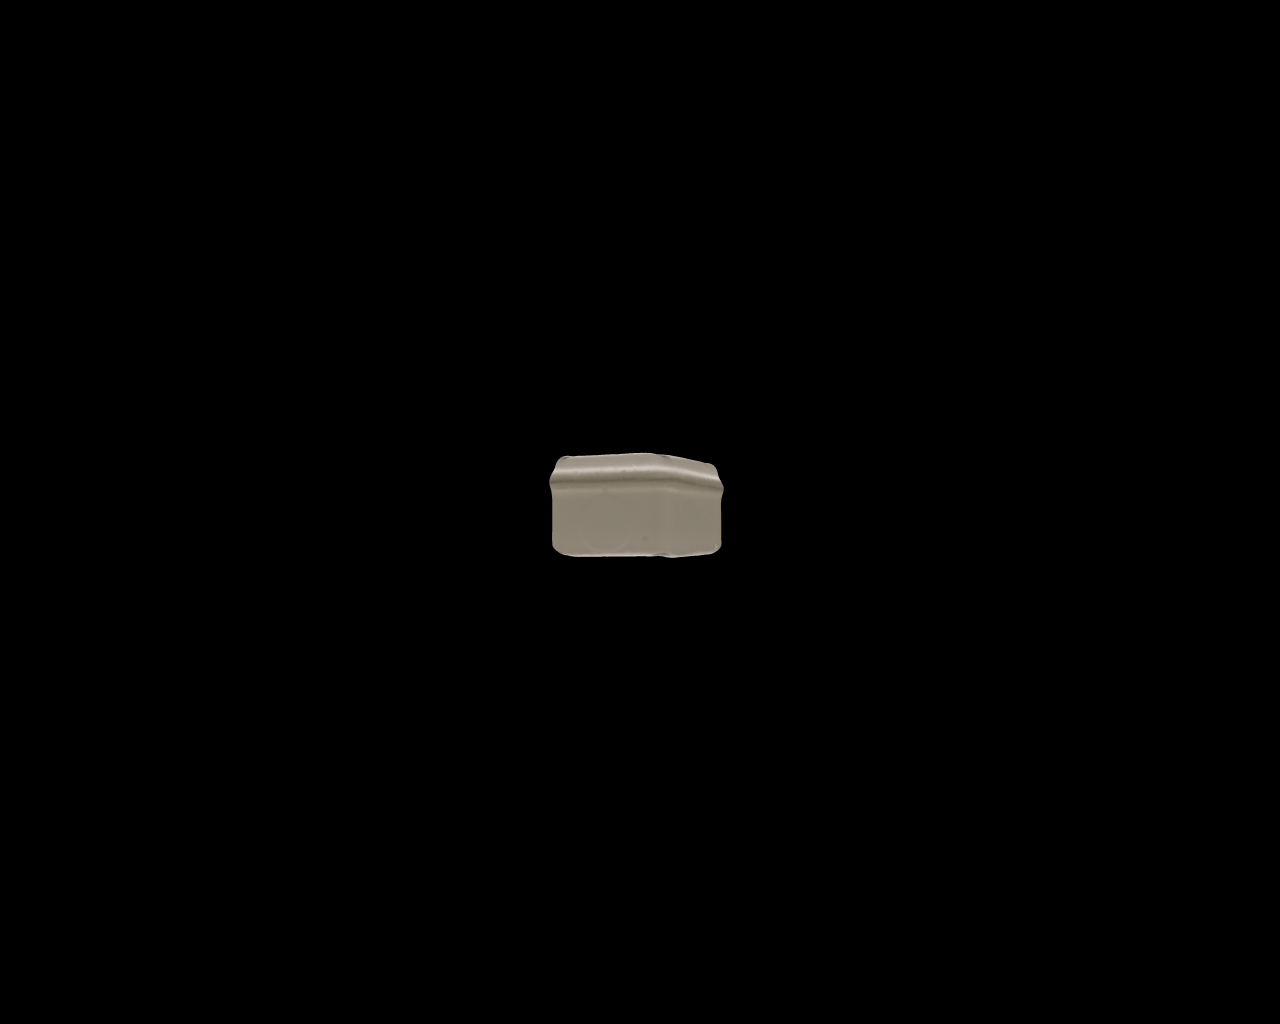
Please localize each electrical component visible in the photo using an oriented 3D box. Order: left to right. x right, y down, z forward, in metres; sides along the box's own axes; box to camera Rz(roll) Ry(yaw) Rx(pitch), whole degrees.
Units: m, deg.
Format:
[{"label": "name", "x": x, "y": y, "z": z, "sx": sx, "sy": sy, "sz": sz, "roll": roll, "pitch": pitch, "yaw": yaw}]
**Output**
[{"label": "electrical component", "x": 0.001, "y": -0.003, "z": 0.650, "sx": 0.078, "sy": 0.057, "sz": 0.113, "roll": -1, "pitch": -2, "yaw": 20}]
